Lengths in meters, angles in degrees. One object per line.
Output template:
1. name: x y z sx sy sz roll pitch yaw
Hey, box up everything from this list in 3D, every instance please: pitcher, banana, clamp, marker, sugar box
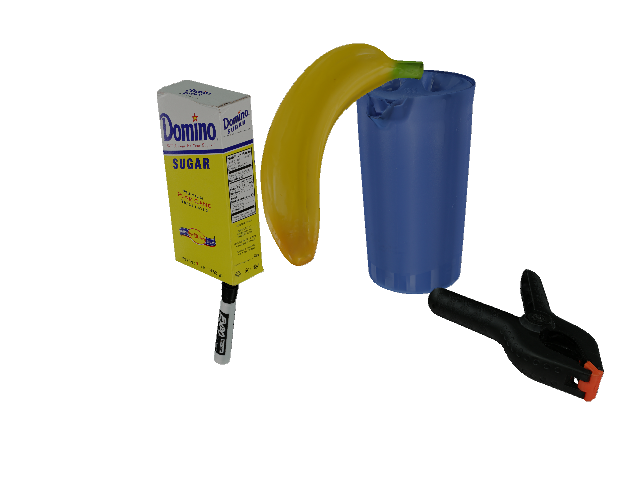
1. pitcher: 0.113 -0.071 1.220 0.149 0.243 0.145 -5 22 -9
2. banana: 0.002 -0.070 0.681 0.070 0.197 0.037 21 -35 13
3. clamp: 0.190 0.076 0.933 0.120 0.039 0.172 -21 42 -31
4. marker: -0.106 0.091 1.202 0.020 0.121 0.020 6 37 -5
5. sugar box: -0.103 -0.054 0.994 0.093 0.176 0.048 19 35 41
